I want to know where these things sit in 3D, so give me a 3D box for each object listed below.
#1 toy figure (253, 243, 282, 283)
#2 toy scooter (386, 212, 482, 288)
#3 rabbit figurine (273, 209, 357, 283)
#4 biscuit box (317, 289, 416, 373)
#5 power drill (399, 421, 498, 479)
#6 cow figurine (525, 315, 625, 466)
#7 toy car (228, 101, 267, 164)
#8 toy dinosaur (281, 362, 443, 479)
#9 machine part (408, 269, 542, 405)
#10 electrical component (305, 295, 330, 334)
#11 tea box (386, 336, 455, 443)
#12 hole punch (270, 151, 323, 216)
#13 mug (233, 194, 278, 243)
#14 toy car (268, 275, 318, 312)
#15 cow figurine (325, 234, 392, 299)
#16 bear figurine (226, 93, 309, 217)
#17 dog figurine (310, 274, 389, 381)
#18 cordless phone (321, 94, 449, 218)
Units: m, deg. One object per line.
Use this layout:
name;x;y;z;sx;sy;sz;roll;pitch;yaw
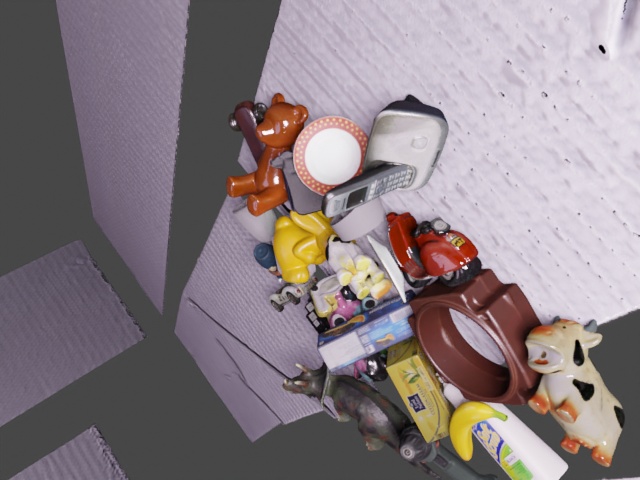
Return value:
toy figure;-0.110;0.056;1.294;0.058;0.064;0.154;1;158;21
toy scooter;0.164;0.008;0.841;0.135;0.075;0.184;61;156;-4
rabbit figurine;-0.002;-0.003;1.074;0.173;0.122;0.162;1;111;41
biscuit box;0.095;0.165;0.976;0.059;0.203;0.063;61;-172;-11
power drill;0.245;0.440;1.047;0.207;0.086;0.232;32;-178;13
cow figurine;0.342;0.189;0.719;0.194;0.127;0.085;50;154;-17
toy car;-0.114;-0.186;1.095;0.089;0.053;0.202;-13;110;38
toy dinosaur;0.104;0.383;1.213;0.405;0.131;0.192;26;161;29
machine part;0.246;0.155;0.845;0.201;0.087;0.201;61;151;-3
electrical component;0.025;0.177;1.234;0.134;0.058;0.115;54;149;7
tea box;0.194;0.280;1.019;0.169;0.068;0.098;60;-165;-5
hole punch;-0.008;-0.108;0.942;0.092;0.142;0.115;-154;50;-85
mug;-0.148;-0.045;1.260;0.110;0.081;0.107;-12;117;54
toy car;-0.067;0.127;1.306;0.056;0.073;0.202;57;151;1
cow figurine;0.069;0.053;0.989;0.098;0.068;0.167;52;-173;36
bear figurine;-0.092;-0.159;0.986;0.120;0.132;0.195;40;137;36
dog figurine;0.075;0.194;1.122;0.192;0.108;0.219;47;163;49
cordless phone;0.078;-0.110;0.741;0.089;0.184;0.146;48;150;25
